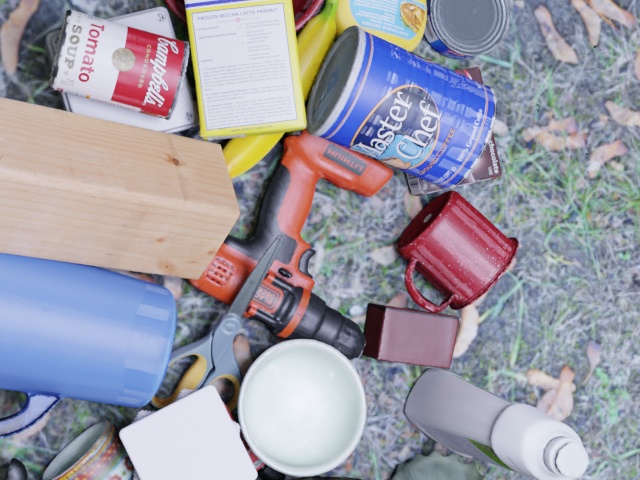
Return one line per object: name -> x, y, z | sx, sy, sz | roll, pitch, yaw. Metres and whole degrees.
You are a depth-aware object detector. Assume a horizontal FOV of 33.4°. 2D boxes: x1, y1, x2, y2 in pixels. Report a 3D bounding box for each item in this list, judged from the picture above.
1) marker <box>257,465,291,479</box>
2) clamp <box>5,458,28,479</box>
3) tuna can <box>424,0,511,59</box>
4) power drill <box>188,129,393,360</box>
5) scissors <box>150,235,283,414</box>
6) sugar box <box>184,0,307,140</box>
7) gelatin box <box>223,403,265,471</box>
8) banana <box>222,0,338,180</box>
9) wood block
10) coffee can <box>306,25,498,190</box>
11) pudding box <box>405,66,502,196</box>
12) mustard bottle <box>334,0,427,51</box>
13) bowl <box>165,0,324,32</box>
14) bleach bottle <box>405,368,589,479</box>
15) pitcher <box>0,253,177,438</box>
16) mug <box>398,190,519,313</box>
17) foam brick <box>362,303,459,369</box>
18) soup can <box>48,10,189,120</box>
marker -> -0.015, 0.250, 1.018 | 0.121, 0.020, 0.020 | 43, 79, -13
clamp -> -0.289, 0.300, 0.909 | 0.164, 0.036, 0.210 | -29, 92, -6
tuna can -> 0.142, -0.222, 1.050 | 0.086, 0.034, 0.086 | 0, 91, -17
power drill -> -0.007, 0.001, 0.996 | 0.184, 0.057, 0.187 | 29, 82, -16
scissors -> -0.072, 0.090, 0.961 | 0.202, 0.016, 0.096 | -44, 118, 13
sugar box -> -0.067, -0.178, 0.917 | 0.093, 0.048, 0.176 | -6, 91, -3
gelatin box -> -0.101, 0.193, 0.971 | 0.073, 0.030, 0.089 | -37, 120, -12
banana -> -0.038, -0.134, 0.981 | 0.037, 0.069, 0.198 | 30, 87, 20
wood block -> -0.183, -0.040, 0.882 | 0.205, 0.090, 0.091 | 10, 43, -32
coffee can -> 0.071, -0.117, 0.952 | 0.140, 0.103, 0.103 | 21, 85, -17
pudding box -> 0.121, -0.107, 1.043 | 0.090, 0.039, 0.113 | -13, 95, -17
mustard bottle -> 0.057, -0.227, 1.010 | 0.096, 0.058, 0.191 | 10, 88, -26
bowl -> -0.069, -0.252, 0.963 | 0.162, 0.055, 0.162 | 0, 94, -4
bleach bottle -> 0.166, 0.173, 0.951 | 0.102, 0.251, 0.068 | 33, 82, -15
pitcher -> -0.251, 0.076, 0.888 | 0.242, 0.145, 0.149 | 15, 122, -20
mug -> 0.122, 0.015, 1.018 | 0.081, 0.093, 0.117 | 42, 68, -9
foam brick -> 0.086, 0.092, 1.029 | 0.078, 0.053, 0.051 | 9, 88, -16
soup can -> -0.166, -0.144, 0.878 | 0.102, 0.069, 0.068 | 14, 87, -16
